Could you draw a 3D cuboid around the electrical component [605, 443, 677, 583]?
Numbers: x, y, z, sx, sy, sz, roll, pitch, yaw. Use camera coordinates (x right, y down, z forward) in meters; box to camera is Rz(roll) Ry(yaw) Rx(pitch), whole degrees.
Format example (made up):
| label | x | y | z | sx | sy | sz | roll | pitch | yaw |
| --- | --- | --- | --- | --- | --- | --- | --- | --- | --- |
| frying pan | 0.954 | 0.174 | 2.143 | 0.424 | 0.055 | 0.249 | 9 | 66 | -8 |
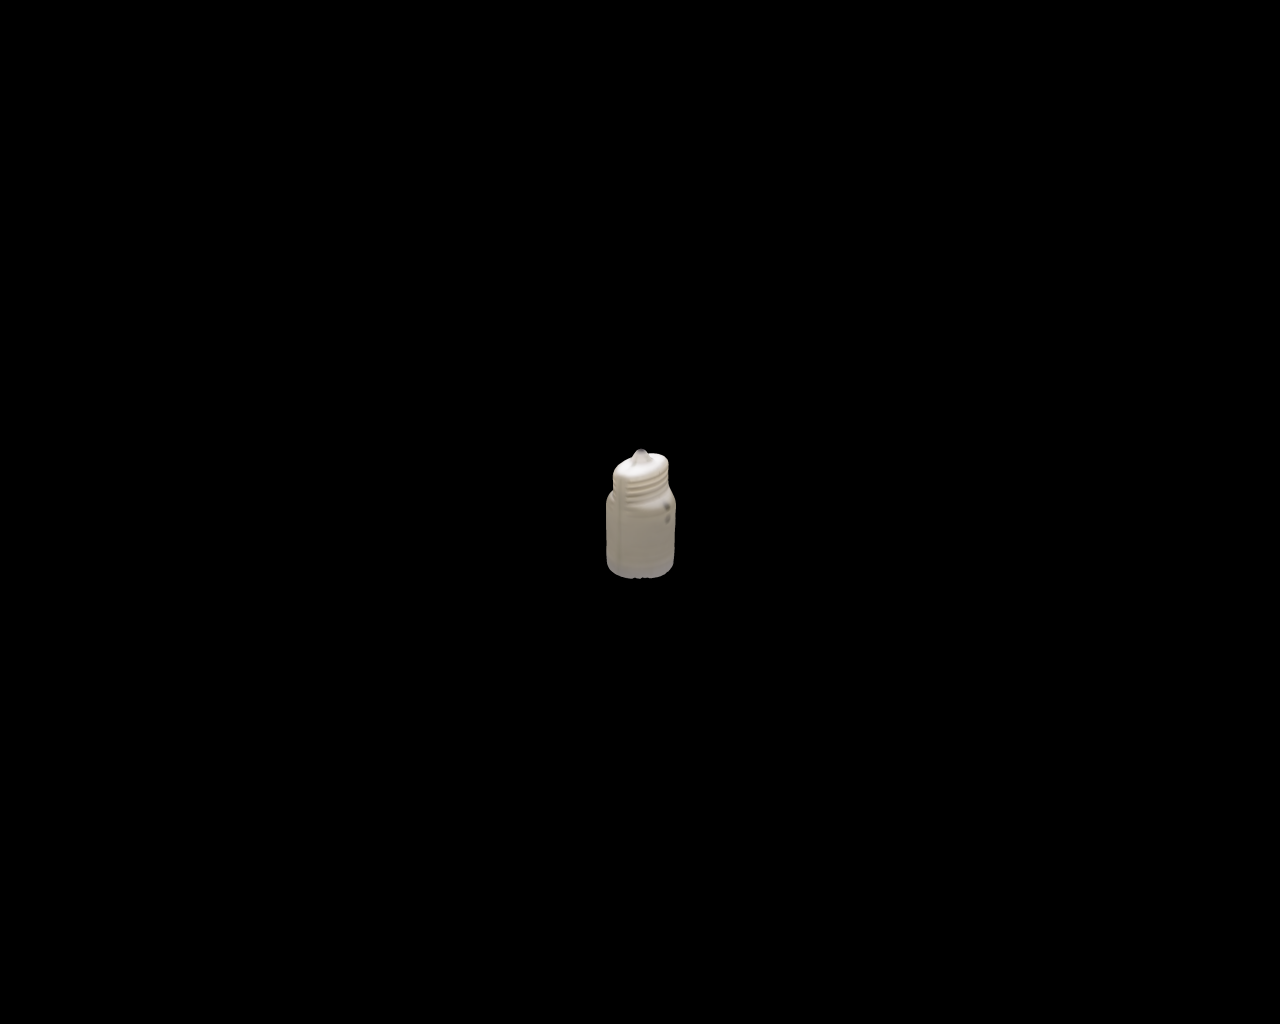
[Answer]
| label | x | y | z | sx | sy | sz | roll | pitch | yaw |
| --- | --- | --- | --- | --- | --- | --- | --- | --- | --- |
| electrical component | 0.001 | -0.003 | 0.650 | 0.043 | 0.080 | 0.043 | 0 | 27 | 0 |
